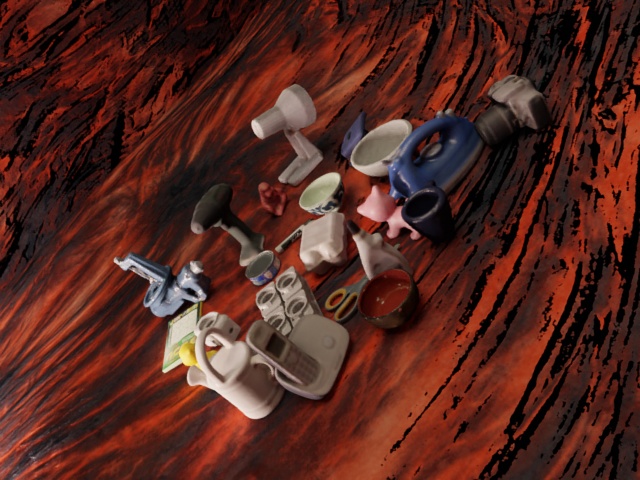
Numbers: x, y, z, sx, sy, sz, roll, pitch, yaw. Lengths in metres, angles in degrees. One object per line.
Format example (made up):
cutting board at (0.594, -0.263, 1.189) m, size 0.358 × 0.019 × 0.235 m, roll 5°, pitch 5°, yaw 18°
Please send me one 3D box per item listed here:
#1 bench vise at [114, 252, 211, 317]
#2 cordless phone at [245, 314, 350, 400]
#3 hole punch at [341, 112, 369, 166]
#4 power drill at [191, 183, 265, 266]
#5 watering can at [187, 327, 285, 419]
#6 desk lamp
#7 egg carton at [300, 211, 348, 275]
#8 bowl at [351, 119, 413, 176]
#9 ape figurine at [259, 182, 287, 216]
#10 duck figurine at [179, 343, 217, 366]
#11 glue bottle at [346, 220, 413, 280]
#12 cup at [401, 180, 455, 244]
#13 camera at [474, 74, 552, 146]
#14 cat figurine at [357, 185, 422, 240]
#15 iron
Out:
bench vise at (-0.400, 0.085, 1.467) m, size 0.207 × 0.220 × 0.121 m, roll -37°, pitch 31°, yaw 6°
cordless phone at (-0.040, 0.176, 0.995) m, size 0.093 × 0.185 × 0.148 m, roll -11°, pitch 42°, yaw 39°
hole punch at (0.097, -0.265, 1.496) m, size 0.101 × 0.091 × 0.108 m, roll -23°, pitch 35°, yaw 27°
power drill at (-0.232, -0.036, 1.449) m, size 0.075 × 0.209 × 0.229 m, roll -29°, pitch 33°, yaw 19°
watering can at (-0.164, 0.238, 1.042) m, size 0.173 × 0.195 × 0.100 m, roll -35°, pitch 32°, yaw 9°
desk lamp at (-0.081, -0.298, 1.612) m, size 0.203 × 0.214 × 0.117 m, roll -49°, pitch 32°, yaw -14°
egg carton at (0.012, 0.005, 1.269) m, size 0.107 × 0.070 × 0.150 m, roll -26°, pitch 34°, yaw 22°
bowl at (0.161, -0.207, 1.369) m, size 0.167 × 0.075 × 0.167 m, roll -28°, pitch 33°, yaw 20°
ape figurine at (-0.134, -0.118, 1.560) m, size 0.078 × 0.092 × 0.076 m, roll -44°, pitch 31°, yaw -6°
duck figurine at (-0.261, 0.257, 1.230) m, size 0.104 × 0.086 × 0.077 m, roll 5°, pitch 53°, yaw 50°
glue bottle at (0.099, 0.023, 1.049) m, size 0.078 × 0.174 × 0.037 m, roll -36°, pitch 31°, yaw 8°
cup at (0.216, -0.048, 1.089) m, size 0.091 × 0.095 × 0.118 m, roll -14°, pitch 40°, yaw 37°
camera at (0.381, -0.271, 1.187) m, size 0.136 × 0.101 × 0.143 m, roll -35°, pitch 31°, yaw 9°
cat figurine at (0.145, -0.062, 1.161) m, size 0.127 × 0.118 × 0.067 m, roll 0°, pitch 49°, yaw 47°
iron at (0.238, -0.190, 1.200) m, size 0.258 × 0.142 × 0.118 m, roll -46°, pitch 32°, yaw -9°
